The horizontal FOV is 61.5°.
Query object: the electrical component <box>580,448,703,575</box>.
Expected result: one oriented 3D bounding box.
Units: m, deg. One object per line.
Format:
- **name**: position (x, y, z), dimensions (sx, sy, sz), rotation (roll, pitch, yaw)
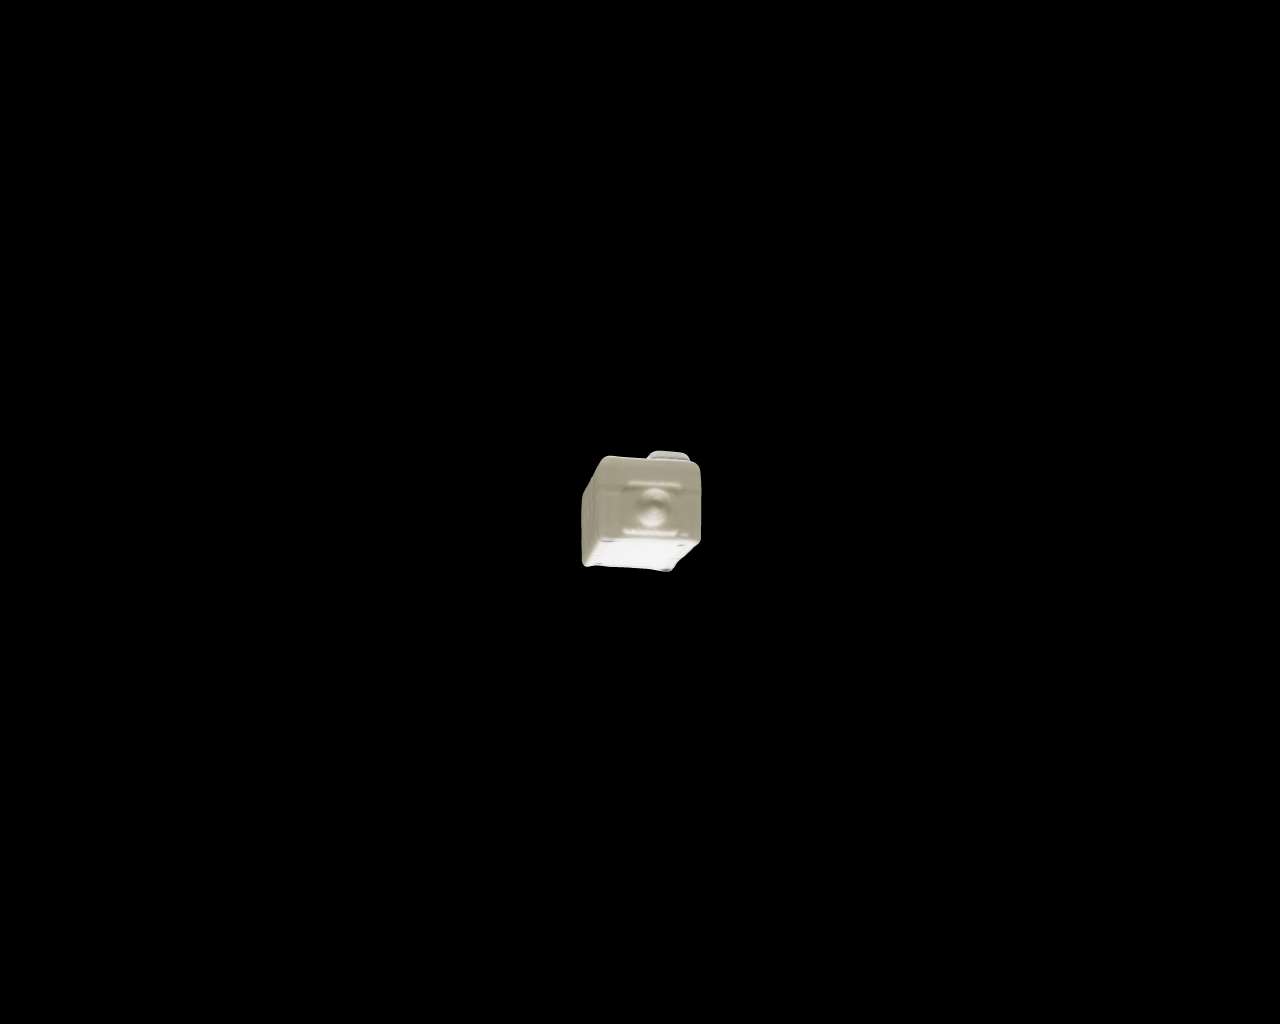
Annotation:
- **electrical component**: position (0.001, -0.003, 0.650), dimensions (0.062, 0.061, 0.096), rotation (3, -16, -11)
